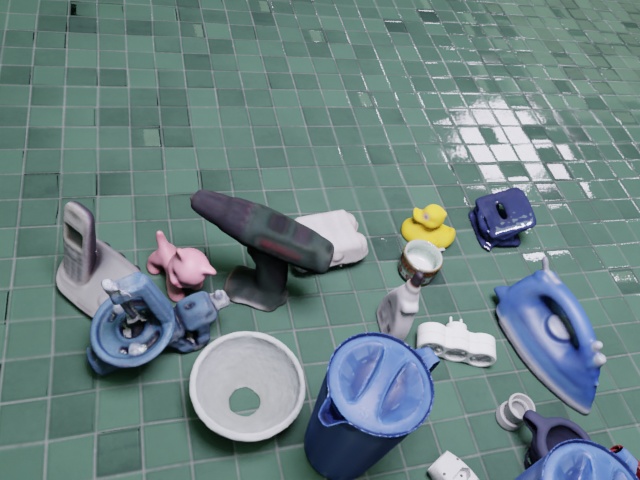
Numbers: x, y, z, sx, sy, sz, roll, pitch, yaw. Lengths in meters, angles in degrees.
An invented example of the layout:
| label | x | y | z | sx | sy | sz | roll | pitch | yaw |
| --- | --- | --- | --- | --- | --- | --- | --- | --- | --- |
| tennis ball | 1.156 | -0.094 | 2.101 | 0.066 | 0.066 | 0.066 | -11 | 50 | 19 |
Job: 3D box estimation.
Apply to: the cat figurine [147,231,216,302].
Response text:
| label | x | y | z | sx | sy | sz | roll | pitch | yaw |
| --- | --- | --- | --- | --- | --- | --- | --- | --- | --- |
| cat figurine | -0.227 | 0.037 | 0.931 | 0.067 | 0.118 | 0.127 | -33 | 67 | -32 |

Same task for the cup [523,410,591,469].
| label | x | y | z | sx | sy | sz | roll | pitch | yaw |
| --- | --- | --- | --- | --- | --- | --- | --- | --- | --- |
| cup | 0.344 | 0.320 | 0.875 | 0.092 | 0.095 | 0.117 | -32 | 66 | -32 |

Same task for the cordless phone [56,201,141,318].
| label | x | y | z | sx | sy | sz | roll | pitch | yaw |
| --- | --- | --- | --- | --- | --- | --- | --- | --- | --- |
| cordless phone | -0.331 | 0.036 | 0.861 | 0.147 | 0.185 | 0.094 | 31 | 52 | 11 |

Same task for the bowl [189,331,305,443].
| label | x | y | z | sx | sy | sz | roll | pitch | yaw |
| --- | --- | --- | --- | --- | --- | --- | --- | --- | --- |
| bowl | -0.109 | 0.224 | 0.845 | 0.167 | 0.075 | 0.167 | 7 | 52 | -9 |

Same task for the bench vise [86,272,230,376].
| label | x | y | z | sx | sy | sz | roll | pitch | yaw |
| --- | --- | --- | --- | --- | --- | --- | --- | --- | --- |
| bench vise | -0.237 | 0.094 | 0.819 | 0.121 | 0.220 | 0.208 | 42 | 55 | 18 |

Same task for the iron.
| label | x | y | z | sx | sy | sz | roll | pitch | yaw |
| --- | --- | --- | --- | --- | --- | --- | --- | --- | --- |
| iron | 0.419 | 0.158 | 0.988 | 0.119 | 0.141 | 0.258 | -13 | 58 | -23 |

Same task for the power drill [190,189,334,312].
| label | x | y | z | sx | sy | sz | roll | pitch | yaw |
| --- | --- | --- | --- | --- | --- | --- | --- | --- | --- |
| power drill | -0.099 | 0.023 | 0.916 | 0.229 | 0.208 | 0.075 | 16 | 51 | -2 |

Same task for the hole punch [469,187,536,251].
| label | x | y | z | sx | sy | sz | roll | pitch | yaw |
| --- | --- | --- | --- | --- | --- | --- | --- | --- | --- |
| hole punch | 0.369 | -0.045 | 1.163 | 0.101 | 0.091 | 0.108 | -2 | 54 | -16 |

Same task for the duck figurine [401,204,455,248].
| label | x | y | z | sx | sy | sz | roll | pitch | yaw |
| --- | --- | --- | --- | --- | --- | --- | --- | --- | --- |
| duck figurine | 0.219 | -0.032 | 1.118 | 0.104 | 0.086 | 0.077 | 17 | 51 | -1 |

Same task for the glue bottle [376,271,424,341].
| label | x | y | z | sx | sy | sz | roll | pitch | yaw |
| --- | --- | --- | --- | --- | --- | --- | --- | --- | --- |
| glue bottle | 0.136 | 0.104 | 0.937 | 0.037 | 0.173 | 0.078 | -1 | 54 | -15 |

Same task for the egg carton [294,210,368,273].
| label | x | y | z | sx | sy | sz | roll | pitch | yaw |
| --- | --- | --- | --- | --- | --- | --- | --- | --- | --- |
| egg carton | 0.010 | 0.004 | 1.048 | 0.150 | 0.069 | 0.107 | -12 | 57 | -22 |
